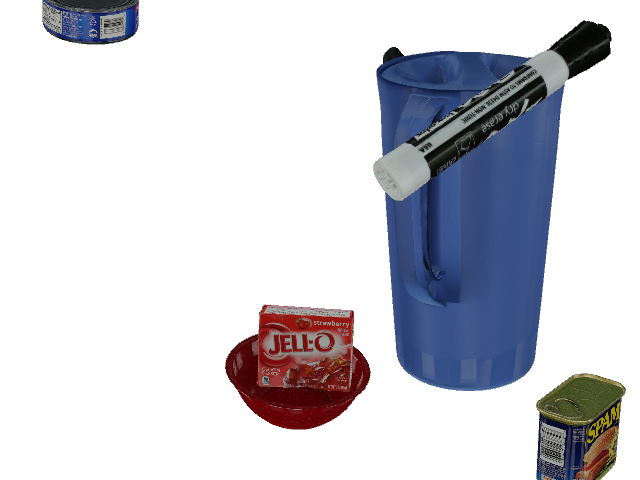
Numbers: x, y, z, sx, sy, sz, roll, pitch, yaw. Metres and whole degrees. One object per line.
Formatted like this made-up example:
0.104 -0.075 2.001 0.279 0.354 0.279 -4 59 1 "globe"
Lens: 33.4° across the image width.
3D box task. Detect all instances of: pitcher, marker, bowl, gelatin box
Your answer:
0.104 -0.012 0.787 0.149 0.243 0.145 -8 22 -15 "pitcher"
0.074 -0.056 0.441 0.121 0.020 0.020 -35 11 -16 "marker"
-0.026 0.163 1.196 0.162 0.055 0.162 3 26 -2 "bowl"
-0.014 0.101 1.003 0.089 0.073 0.030 3 13 5 "gelatin box"

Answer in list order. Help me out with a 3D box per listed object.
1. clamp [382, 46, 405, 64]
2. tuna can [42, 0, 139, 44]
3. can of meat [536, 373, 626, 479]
0.115 -0.139 1.083 0.120 0.039 0.171 8 45 7 "clamp"
-0.204 -0.206 0.951 0.086 0.034 0.086 5 33 -4 "tuna can"
0.252 0.189 1.038 0.058 0.084 0.101 14 24 37 "can of meat"
